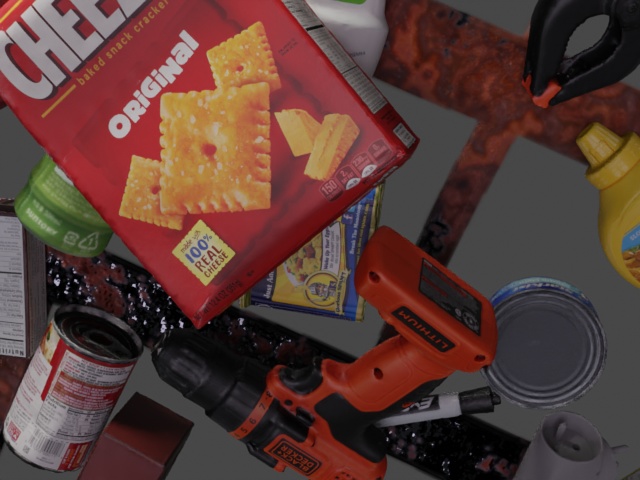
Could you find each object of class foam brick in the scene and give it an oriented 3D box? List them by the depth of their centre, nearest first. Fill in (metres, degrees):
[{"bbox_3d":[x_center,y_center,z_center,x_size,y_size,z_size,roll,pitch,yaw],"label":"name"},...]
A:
[{"bbox_3d":[-0.131,0.154,0.763,0.051,0.078,0.053,29,107,1],"label":"foam brick"}]

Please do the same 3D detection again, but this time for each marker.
[{"bbox_3d":[0.067,0.120,0.754,0.121,0.020,0.020,-10,103,11],"label":"marker"}]

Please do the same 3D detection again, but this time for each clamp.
[{"bbox_3d":[0.194,-0.148,0.645,0.120,0.039,0.172,24,122,-14],"label":"clamp"}]

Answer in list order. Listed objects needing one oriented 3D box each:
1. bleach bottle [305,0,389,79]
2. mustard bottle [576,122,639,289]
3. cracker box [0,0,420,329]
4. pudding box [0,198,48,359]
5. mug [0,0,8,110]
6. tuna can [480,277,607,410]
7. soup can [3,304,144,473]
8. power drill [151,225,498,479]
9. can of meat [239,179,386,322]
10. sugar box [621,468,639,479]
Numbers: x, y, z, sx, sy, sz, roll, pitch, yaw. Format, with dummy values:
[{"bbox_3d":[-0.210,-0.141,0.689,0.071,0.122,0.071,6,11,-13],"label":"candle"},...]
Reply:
[{"bbox_3d":[-0.009,-0.195,0.655,0.102,0.068,0.251,-3,107,-3],"label":"bleach bottle"},{"bbox_3d":[0.235,-0.002,0.674,0.191,0.058,0.096,44,112,-5],"label":"mustard bottle"},{"bbox_3d":[-0.073,-0.082,0.615,0.164,0.072,0.213,-39,94,17],"label":"cracker box"},{"bbox_3d":[-0.244,0.026,0.766,0.090,0.039,0.113,5,108,7],"label":"pudding box"},{"bbox_3d":[-0.236,-0.119,0.687,0.081,0.117,0.093,-26,89,9],"label":"mug"},{"bbox_3d":[0.148,0.069,0.720,0.086,0.033,0.086,2,105,8],"label":"tuna can"},{"bbox_3d":[-0.177,0.106,0.762,0.068,0.068,0.102,28,107,0],"label":"soup can"},{"bbox_3d":[0.006,0.076,0.686,0.184,0.057,0.188,34,125,-16],"label":"power drill"},{"bbox_3d":[-0.005,0.001,0.713,0.084,0.057,0.102,9,107,4],"label":"can of meat"},{"bbox_3d":[0.268,0.183,0.727,0.176,0.048,0.093,-39,96,15],"label":"sugar box"}]
